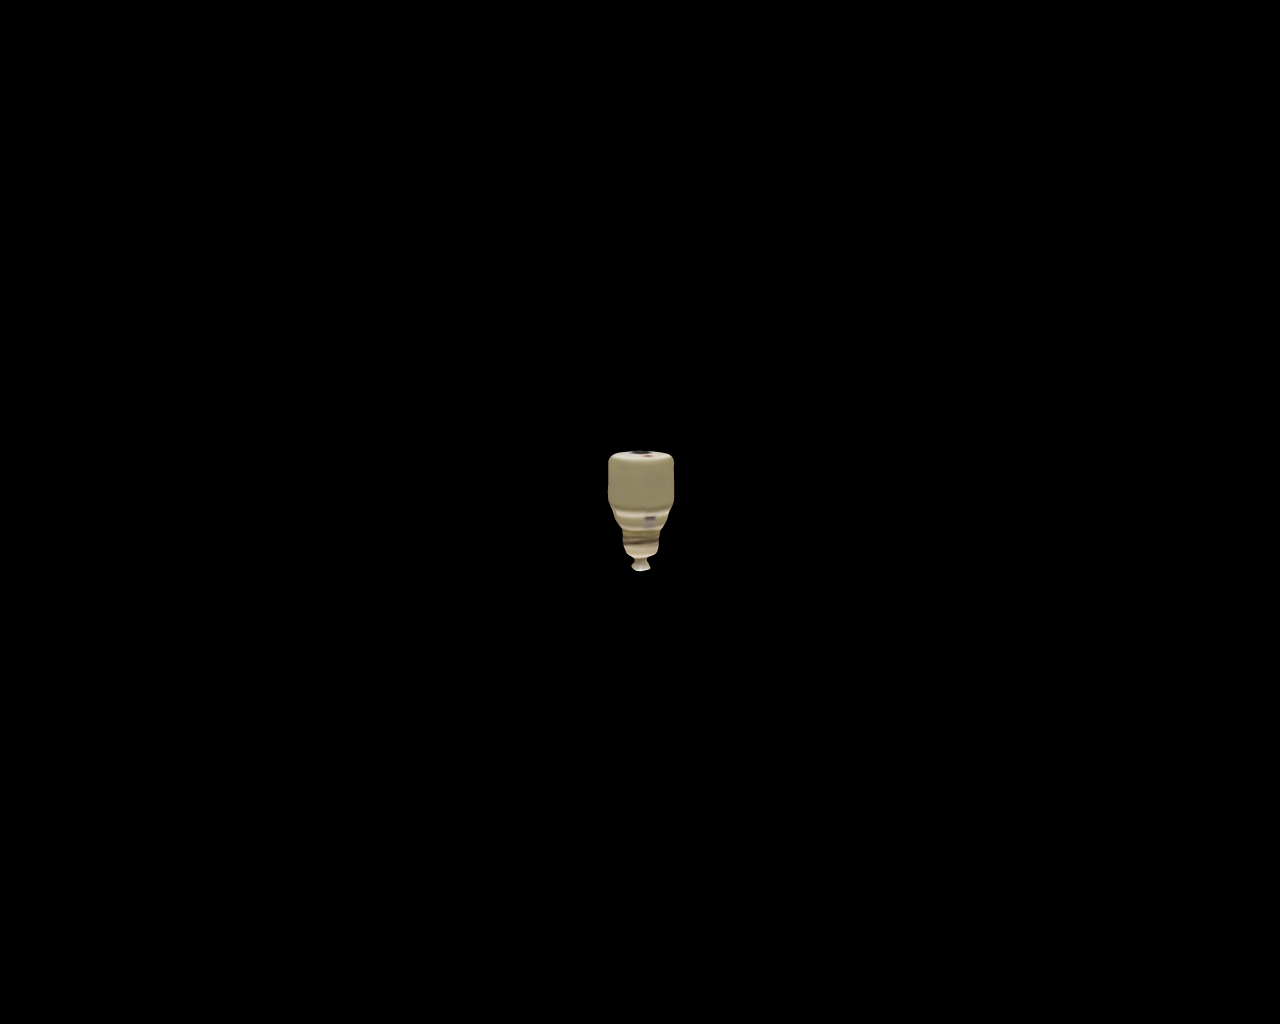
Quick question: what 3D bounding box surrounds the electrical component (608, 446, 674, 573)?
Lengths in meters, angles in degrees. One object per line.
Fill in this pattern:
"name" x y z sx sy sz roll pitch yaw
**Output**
"electrical component" 0.001 -0.003 0.650 0.040 0.078 0.040 0 11 0
